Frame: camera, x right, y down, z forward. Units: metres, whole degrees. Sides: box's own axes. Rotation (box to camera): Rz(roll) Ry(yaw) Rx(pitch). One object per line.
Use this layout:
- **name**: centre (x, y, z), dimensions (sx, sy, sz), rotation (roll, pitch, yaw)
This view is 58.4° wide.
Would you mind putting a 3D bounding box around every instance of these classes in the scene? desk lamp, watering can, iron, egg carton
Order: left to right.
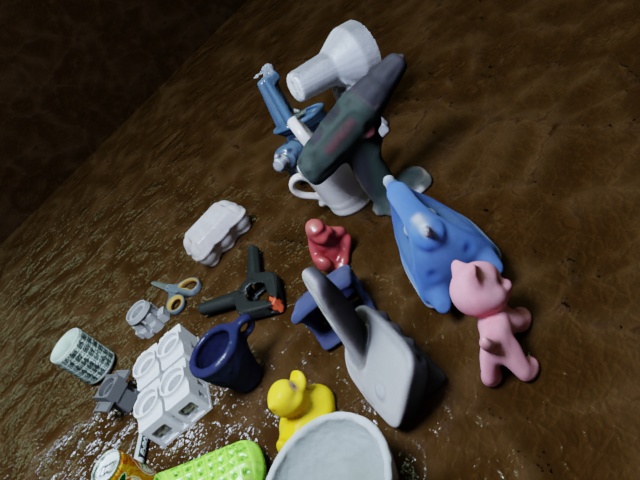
- **egg carton**: centre (-0.219, -0.017, 1.216), dimensions (0.150, 0.070, 0.107), rotation (-49, 33, -10)
- **watering can**: centre (0.015, -0.146, 0.998), dimensions (0.173, 0.195, 0.100), rotation (-47, 33, -8)
- **desk lamp**: centre (0.045, -0.280, 1.105), dimensions (0.203, 0.214, 0.117), rotation (-49, 33, -10)
- **iron**: centre (0.134, -0.024, 0.776), dimensions (0.118, 0.142, 0.257), rotation (-37, 32, 8)

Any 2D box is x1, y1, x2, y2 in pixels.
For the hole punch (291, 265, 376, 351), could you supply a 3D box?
- **hole punch**: centre (0.010, 0.086, 0.827), dimensions (0.108, 0.091, 0.101), rotation (-38, 32, 7)

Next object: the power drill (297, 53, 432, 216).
- **power drill**: centre (0.087, -0.147, 0.909), dimensions (0.229, 0.209, 0.075), rotation (-40, 32, 4)

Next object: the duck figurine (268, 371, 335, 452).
- **duck figurine**: centre (-0.034, 0.216, 0.725), dimensions (0.077, 0.086, 0.105), rotation (-7, 46, 42)

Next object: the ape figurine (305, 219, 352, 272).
- **ape figurine**: centre (0.008, 0.003, 0.925), dimensions (0.078, 0.092, 0.076), rotation (-46, 32, -6)

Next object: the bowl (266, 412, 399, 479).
- **bowl**: centre (0.021, 0.275, 0.608), dimensions (0.167, 0.075, 0.167), rotation (-28, 35, 22)

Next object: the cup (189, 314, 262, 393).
- **cup**: centre (-0.124, 0.176, 0.862), dimensions (0.118, 0.095, 0.091), rotation (-49, 33, -10)

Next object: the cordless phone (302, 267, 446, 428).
- **cordless phone**: centre (0.048, 0.117, 0.661), dimensions (0.094, 0.185, 0.147), rotation (-46, 32, -5)

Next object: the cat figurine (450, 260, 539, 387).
- **cat figurine**: centre (0.181, 0.078, 0.627), dimensions (0.067, 0.118, 0.128), rotation (-23, 37, 27)

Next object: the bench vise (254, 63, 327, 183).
- **bench vise**: centre (-0.055, -0.240, 1.161), dimensions (0.121, 0.220, 0.207), rotation (-27, 35, 23)
